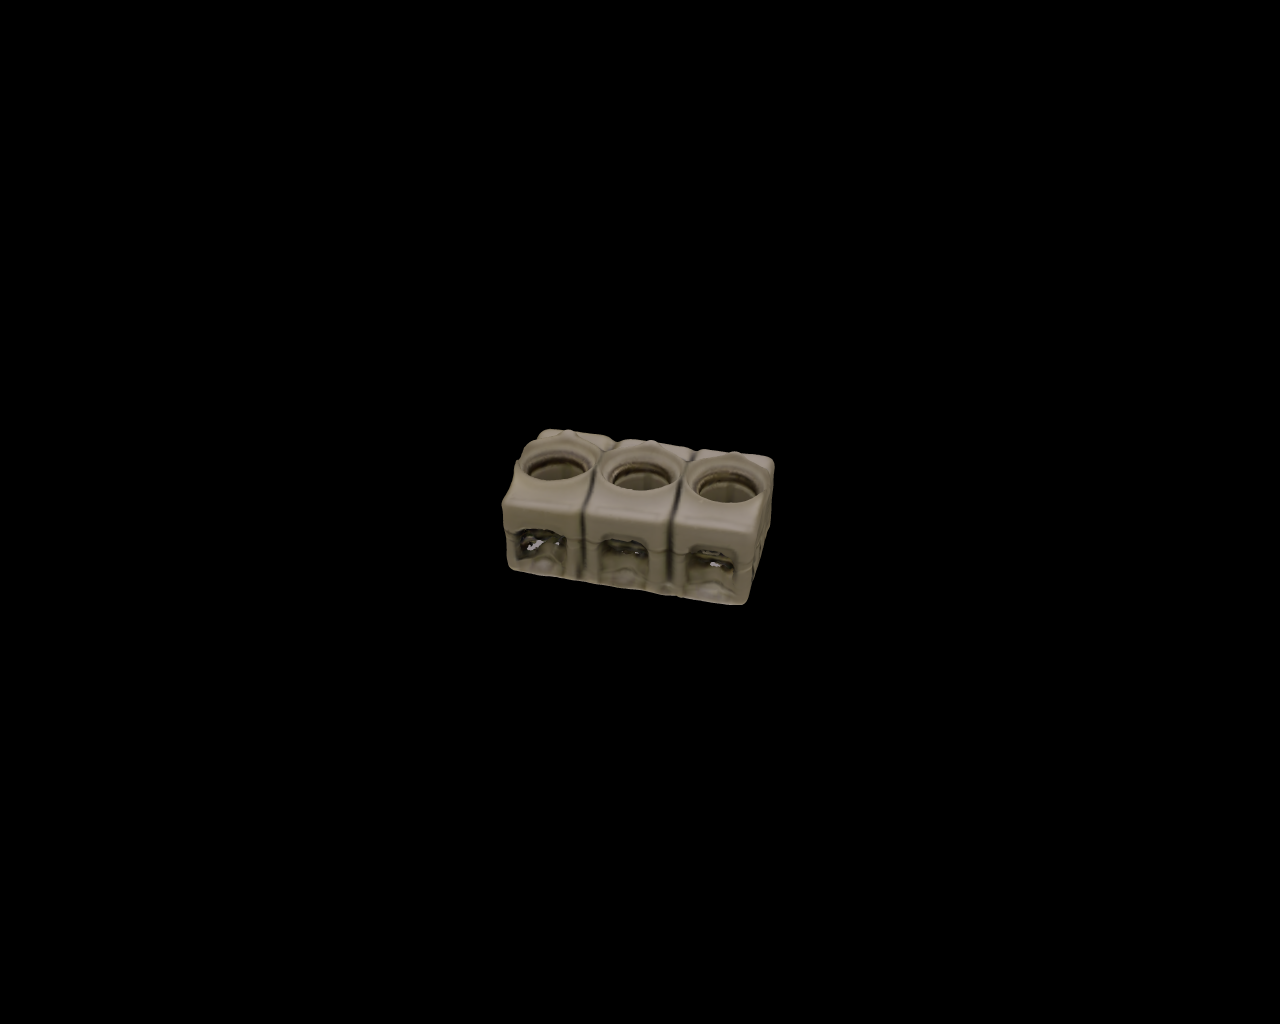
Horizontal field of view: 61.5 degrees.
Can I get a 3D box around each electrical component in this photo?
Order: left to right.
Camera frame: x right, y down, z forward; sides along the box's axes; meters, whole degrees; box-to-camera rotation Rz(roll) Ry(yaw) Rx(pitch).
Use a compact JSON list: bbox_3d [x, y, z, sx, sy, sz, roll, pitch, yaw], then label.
[{"bbox_3d":[0.001,-0.003,0.650,0.150,0.061,0.090,8,36,11],"label":"electrical component"}]
